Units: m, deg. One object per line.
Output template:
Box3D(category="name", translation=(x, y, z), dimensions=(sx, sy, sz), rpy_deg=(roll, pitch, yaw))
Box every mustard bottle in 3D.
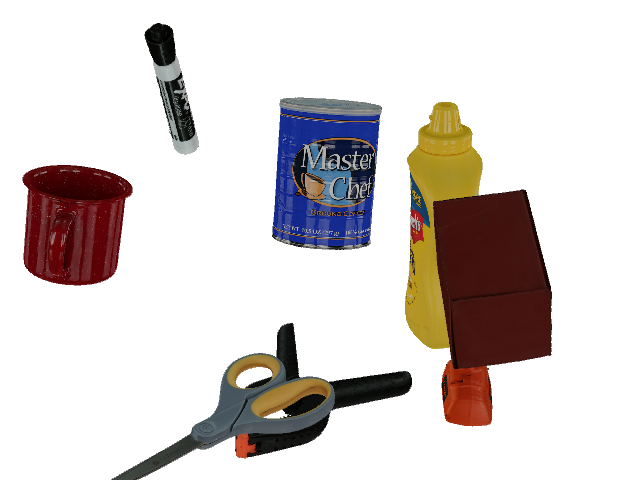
Box3D(category="mustard bottle", translation=(0.097, -0.016, 0.847), dimensions=(0.058, 0.192, 0.096), rpy_deg=(-2, 26, -1))

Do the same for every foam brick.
Box3D(category="foam brick", translation=(0.089, 0.019, 0.557), dimensions=(0.051, 0.053, 0.078), rpy_deg=(-6, 43, 4))

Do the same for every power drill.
Box3D(category="power drill", translation=(0.168, 0.105, 1.165), dimensions=(0.057, 0.188, 0.184), rpy_deg=(5, 25, 5))

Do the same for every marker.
Box3D(category="marker", translation=(-0.103, -0.104, 0.741), dimensions=(0.020, 0.020, 0.121), rpy_deg=(0, -34, 4))

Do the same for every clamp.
Box3D(category="clamp", translation=(-0.011, 0.160, 1.088), dimensions=(0.165, 0.036, 0.209), rpy_deg=(16, 30, 21))

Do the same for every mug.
Box3D(category="mug", translation=(-0.214, -0.008, 0.919), dimensions=(0.093, 0.081, 0.117), rpy_deg=(8, 21, -6))

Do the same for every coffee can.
Box3D(category="coffee can", translation=(0.006, -0.070, 1.082), dimensions=(0.103, 0.140, 0.103), rpy_deg=(4, 12, -1))

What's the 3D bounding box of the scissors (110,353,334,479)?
Box3D(category="scissors", translation=(-0.086, 0.129, 0.784), dimensions=(0.201, 0.016, 0.096), rpy_deg=(-13, 33, -26))
